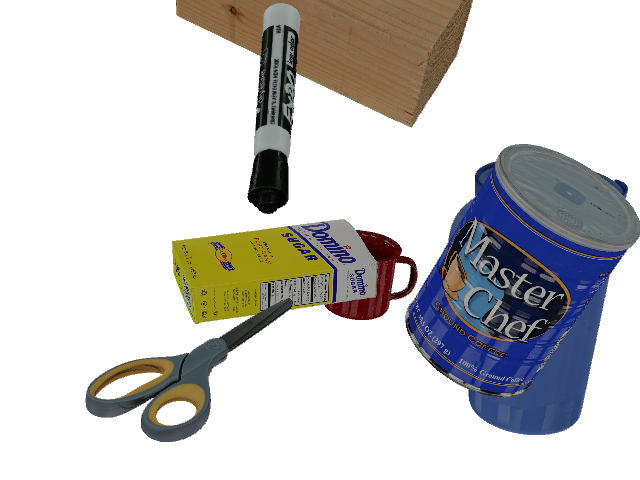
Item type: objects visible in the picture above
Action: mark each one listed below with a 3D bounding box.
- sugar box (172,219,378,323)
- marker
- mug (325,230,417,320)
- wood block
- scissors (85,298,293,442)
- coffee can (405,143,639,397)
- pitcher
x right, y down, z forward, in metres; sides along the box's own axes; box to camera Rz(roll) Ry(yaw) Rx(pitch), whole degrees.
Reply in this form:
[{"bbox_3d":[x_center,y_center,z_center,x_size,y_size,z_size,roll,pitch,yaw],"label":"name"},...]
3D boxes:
[{"bbox_3d":[-0.044,0.026,1.000,0.176,0.048,0.093,-10,32,-15],"label":"sugar box"},{"bbox_3d":[-0.022,-0.065,0.515,0.020,0.121,0.020,2,-33,1],"label":"marker"},{"bbox_3d":[0.058,0.043,1.277,0.117,0.081,0.093,2,23,-9],"label":"mug"},{"bbox_3d":[0.002,-0.183,0.801,0.206,0.090,0.091,27,-30,10],"label":"wood block"},{"bbox_3d":[-0.074,0.095,0.789,0.201,0.016,0.096,-18,37,-34],"label":"scissors"},{"bbox_3d":[0.133,0.021,0.720,0.102,0.140,0.103,19,33,-13],"label":"coffee can"},{"bbox_3d":[0.191,0.054,0.982,0.149,0.243,0.145,6,22,9],"label":"pitcher"}]
